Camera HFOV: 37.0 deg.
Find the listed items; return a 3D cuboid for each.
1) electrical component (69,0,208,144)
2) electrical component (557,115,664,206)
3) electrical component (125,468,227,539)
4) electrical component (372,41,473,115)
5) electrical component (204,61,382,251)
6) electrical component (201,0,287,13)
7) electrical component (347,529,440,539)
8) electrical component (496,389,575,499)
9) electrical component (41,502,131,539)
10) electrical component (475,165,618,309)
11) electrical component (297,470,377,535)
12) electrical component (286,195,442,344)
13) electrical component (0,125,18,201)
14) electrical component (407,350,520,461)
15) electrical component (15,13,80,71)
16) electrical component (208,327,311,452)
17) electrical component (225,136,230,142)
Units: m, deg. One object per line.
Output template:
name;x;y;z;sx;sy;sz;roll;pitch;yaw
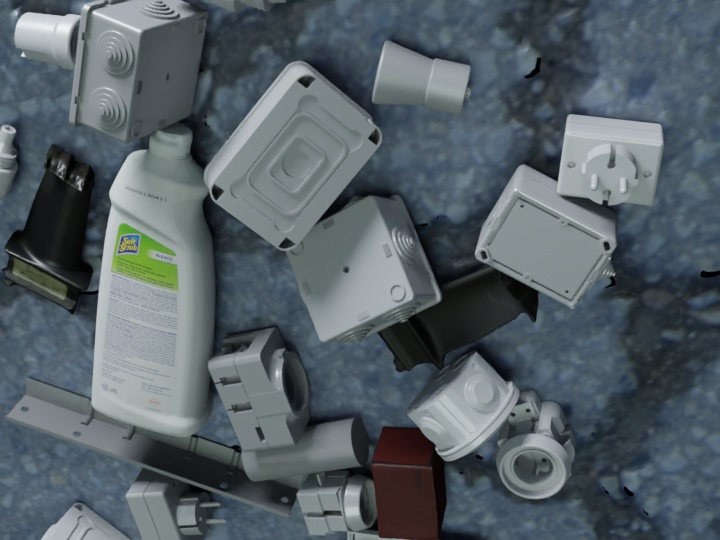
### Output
electrical component;-0.153;-0.143;0.755;0.048;0.100;0.099;24;120;15
electrical component;0.169;-0.068;0.726;0.066;0.076;0.047;8;118;10
electrical component;-0.157;0.220;0.968;0.076;0.047;0.083;-7;114;17
electrical component;0.045;-0.130;0.746;0.065;0.044;0.044;13;119;2
electrical component;-0.048;-0.081;0.759;0.078;0.057;0.113;37;99;-21
electrical component;-0.088;-0.201;0.740;0.081;0.043;0.043;20;119;3
electrical component;0.046;0.273;0.937;0.121;0.063;0.078;5;117;11
electrical component;0.139;0.143;0.852;0.058;0.057;0.078;-19;110;21
electrical component;-0.252;0.286;1.008;0.113;0.078;0.057;40;115;-8
electrical component;0.139;-0.023;0.765;0.096;0.061;0.061;28;119;-1
electrical component;-0.017;0.200;0.926;0.055;0.048;0.066;-5;115;24
electrical component;0.000;0.000;0.797;0.100;0.048;0.099;-27;78;24
electrical component;-0.288;-0.086;0.852;0.035;0.035;0.061;30;117;-2
electrical component;0.080;0.105;0.835;0.051;0.080;0.080;47;117;-5
electrical component;-0.225;-0.169;0.792;0.046;0.040;0.040;11;119;14
electrical component;-0.078;0.098;0.885;0.056;0.050;0.089;-11;113;19
electrical component;-0.087;-0.074;0.807;0.040;0.040;0.046;14;113;7
